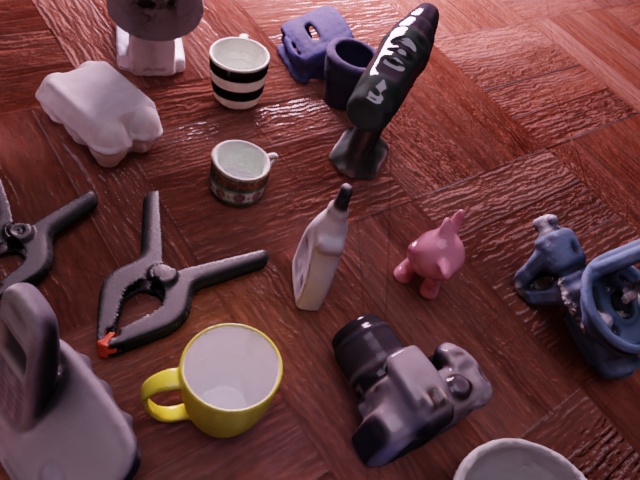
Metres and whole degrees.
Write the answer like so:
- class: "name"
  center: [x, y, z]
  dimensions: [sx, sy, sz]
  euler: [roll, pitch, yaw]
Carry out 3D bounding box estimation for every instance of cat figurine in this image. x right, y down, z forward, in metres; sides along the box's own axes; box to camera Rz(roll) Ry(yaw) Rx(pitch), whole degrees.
- class: "cat figurine"
  center: [0.147, 0.011, 0.703]
  dimensions: [0.067, 0.117, 0.128]
  euler: [33, 49, 9]

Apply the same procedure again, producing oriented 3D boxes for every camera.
- class: "camera"
  center: [0.086, 0.136, 0.589]
  dimensions: [0.143, 0.101, 0.136]
  euler: [-17, 59, -30]

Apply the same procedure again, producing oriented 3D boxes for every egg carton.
- class: "egg carton"
  center: [-0.278, -0.163, 0.730]
  dimensions: [0.150, 0.069, 0.107]
  euler: [40, 50, 14]

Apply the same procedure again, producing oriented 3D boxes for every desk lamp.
- class: "desk lamp"
  center: [-0.234, -0.333, 0.789]
  dimensions: [0.118, 0.213, 0.203]
  euler: [-3, 53, -21]

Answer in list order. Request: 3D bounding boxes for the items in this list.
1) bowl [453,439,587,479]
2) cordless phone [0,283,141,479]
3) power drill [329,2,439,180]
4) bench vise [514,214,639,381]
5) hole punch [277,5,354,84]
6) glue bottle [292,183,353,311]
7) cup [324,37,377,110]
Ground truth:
- class: "bowl"
  center: [0.181, 0.276, 0.525]
  dimensions: [0.167, 0.074, 0.167]
  euler: [10, 49, -11]
- class: "cordless phone"
  center: [-0.202, 0.127, 0.439]
  dimensions: [0.147, 0.185, 0.094]
  euler: [42, 51, 17]
- class: "power drill"
  center: [0.086, -0.195, 0.791]
  dimensions: [0.075, 0.208, 0.230]
  euler: [26, 48, 3]
- class: "bench vise"
  center: [0.335, 0.041, 0.675]
  dimensions: [0.207, 0.219, 0.122]
  euler: [42, 51, 16]
- class: "hole punch"
  center: [-0.009, -0.325, 0.943]
  dimensions: [0.101, 0.091, 0.108]
  euler: [-12, 57, -27]
- class: "glue bottle"
  center: [0.006, 0.002, 0.623]
  dimensions: [0.037, 0.173, 0.078]
  euler: [6, 50, -14]
- class: "cup"
  center: [0.052, -0.245, 0.896]
  dimensions: [0.092, 0.095, 0.117]
  euler: [-26, 64, -34]
